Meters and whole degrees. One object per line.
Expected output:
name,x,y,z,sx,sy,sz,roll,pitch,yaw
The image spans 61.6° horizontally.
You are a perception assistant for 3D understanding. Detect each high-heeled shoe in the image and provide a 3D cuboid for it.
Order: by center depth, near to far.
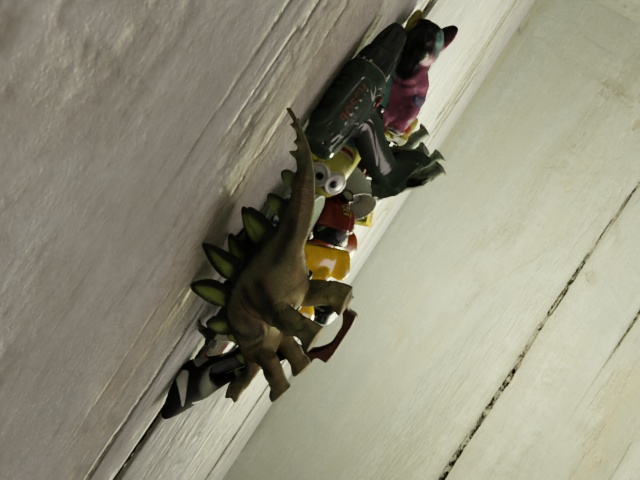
high-heeled shoe,-0.155,0.243,0.960,0.249,0.145,0.086,-49,138,-30

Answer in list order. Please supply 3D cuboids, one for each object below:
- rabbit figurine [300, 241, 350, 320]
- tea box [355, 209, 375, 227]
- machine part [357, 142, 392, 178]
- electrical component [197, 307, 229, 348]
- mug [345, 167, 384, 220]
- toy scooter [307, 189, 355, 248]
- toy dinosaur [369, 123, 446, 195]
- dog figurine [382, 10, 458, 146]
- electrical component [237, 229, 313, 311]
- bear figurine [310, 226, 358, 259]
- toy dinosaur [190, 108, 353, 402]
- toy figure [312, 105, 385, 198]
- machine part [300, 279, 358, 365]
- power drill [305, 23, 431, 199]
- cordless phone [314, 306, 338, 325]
rabbit figurine,-0.035,0.088,0.967,0.162,0.122,0.173,2,103,-52
tea box,0.102,-0.088,1.367,0.169,0.068,0.098,6,93,-81
machine part,0.114,-0.209,1.159,0.179,0.056,0.179,-55,172,-12
electrical component,-0.155,0.131,0.888,0.078,0.045,0.102,10,118,-49
mug,0.071,-0.106,1.081,0.109,0.107,0.080,-9,145,-16
toy scooter,0.014,-0.061,0.989,0.184,0.075,0.135,14,-98,63
toy dinosaur,0.189,-0.162,1.271,0.192,0.131,0.405,-34,-174,24
dog figurine,0.159,-0.293,0.970,0.219,0.109,0.191,-60,169,5
electrical component,-0.075,0.052,0.835,0.058,0.134,0.114,-52,167,-30
bear figurine,0.001,-0.002,1.181,0.120,0.132,0.195,-60,152,10
toy dinosaur,-0.067,0.062,0.715,0.105,0.199,0.471,-41,161,-55
toy figure,0.040,-0.153,0.906,0.180,0.082,0.089,-60,168,3
machine part,-0.024,0.185,1.312,0.201,0.201,0.087,-58,172,5
power drill,0.094,-0.180,0.824,0.232,0.086,0.207,-48,131,-13
cordless phone,-0.043,0.209,1.455,0.184,0.147,0.088,-58,162,-5
